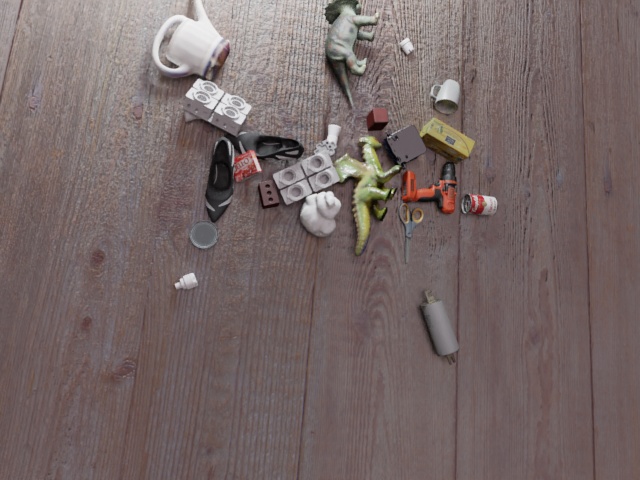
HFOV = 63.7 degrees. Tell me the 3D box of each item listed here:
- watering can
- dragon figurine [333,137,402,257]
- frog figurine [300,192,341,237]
[{"bbox_3d":[-0.390,-0.657,1.658,0.224,0.103,0.352,27,74,-8],"label":"watering can"},{"bbox_3d":[0.120,-0.171,1.693,0.244,0.120,0.415,26,73,11],"label":"dragon figurine"},{"bbox_3d":[0.005,-0.081,1.602,0.123,0.158,0.138,-19,85,-13],"label":"frog figurine"}]
